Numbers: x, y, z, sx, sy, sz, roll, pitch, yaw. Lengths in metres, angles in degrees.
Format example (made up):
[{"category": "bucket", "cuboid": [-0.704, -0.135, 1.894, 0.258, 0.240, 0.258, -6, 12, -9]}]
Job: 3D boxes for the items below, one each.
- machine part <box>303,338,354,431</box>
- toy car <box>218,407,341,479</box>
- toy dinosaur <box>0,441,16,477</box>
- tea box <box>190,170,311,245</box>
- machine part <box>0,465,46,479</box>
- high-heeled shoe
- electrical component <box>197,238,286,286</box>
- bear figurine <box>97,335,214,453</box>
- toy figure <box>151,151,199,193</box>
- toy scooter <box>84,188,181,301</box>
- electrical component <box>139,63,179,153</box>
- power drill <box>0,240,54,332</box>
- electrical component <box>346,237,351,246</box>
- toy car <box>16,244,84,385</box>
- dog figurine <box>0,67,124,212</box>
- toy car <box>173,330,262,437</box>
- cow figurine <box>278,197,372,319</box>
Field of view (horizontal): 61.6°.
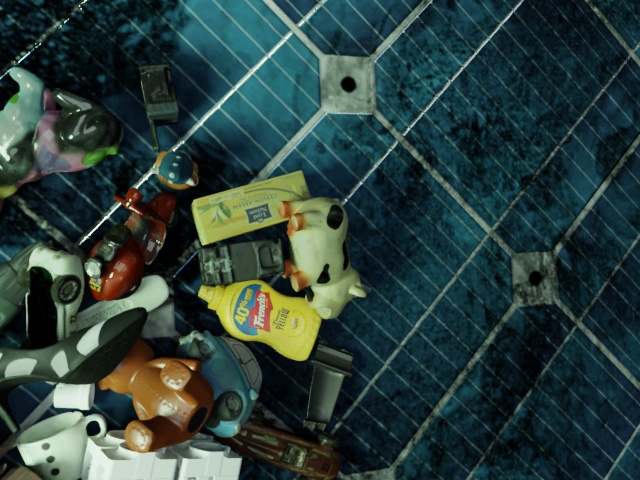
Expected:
[{"category": "machine part", "cuboid": [0.010, 0.235, 0.860, 0.084, 0.039, 0.139, 28, 62, -17]}, {"category": "toy car", "cuboid": [-0.058, 0.328, 0.841, 0.202, 0.053, 0.089, 25, 85, -15]}, {"category": "toy dinosaur", "cuboid": [-0.551, 0.217, 0.621, 0.404, 0.131, 0.192, 46, 51, -22]}, {"category": "tea box", "cuboid": [-0.105, -0.048, 0.819, 0.170, 0.098, 0.068, -19, 92, -14]}, {"category": "machine part", "cuboid": [-0.357, 0.369, 0.692, 0.179, 0.179, 0.056, 53, 48, -8]}, {"category": "high-heeled shoe", "cuboid": [-0.342, 0.126, 0.676, 0.249, 0.086, 0.145, -39, 72, -3]}, {"category": "electrical component", "cuboid": [-0.119, 0.031, 0.792, 0.115, 0.134, 0.058, -6, 90, -15]}, {"category": "bear figurine", "cuboid": [-0.240, 0.186, 0.723, 0.196, 0.131, 0.120, 29, 79, 23]}, {"category": "toy figure", "cuboid": [-0.206, -0.098, 0.762, 0.064, 0.154, 0.057, -10, 93, -15]}, {"category": "toy scooter", "cuboid": [-0.264, -0.005, 0.742, 0.075, 0.135, 0.184, 29, 71, 7]}, {"category": "electrical component", "cuboid": [-0.236, -0.194, 0.800, 0.048, 0.075, 0.119, -12, 87, -16]}, {"category": "power drill", "cuboid": [-0.497, 0.055, 0.697, 0.207, 0.086, 0.232, 37, 83, -38]}, {"category": "electrical component", "cuboid": [-0.002, -0.003, 0.864, 0.094, 0.063, 0.021, 9, 86, -14]}, {"category": "toy car", "cuboid": [-0.362, 0.105, 0.729, 0.074, 0.056, 0.201, 16, 111, 17]}, {"category": "dog figurine", "cuboid": [-0.398, -0.105, 0.737, 0.191, 0.108, 0.219, 25, 85, -16]}, {"category": "toy car", "cuboid": [-0.144, 0.203, 0.804, 0.103, 0.109, 0.161, -20, 81, -41]}, {"category": "cow figurine", "cuboid": [0.009, 0.029, 0.798, 0.127, 0.086, 0.194, -12, 117, -20]}]
